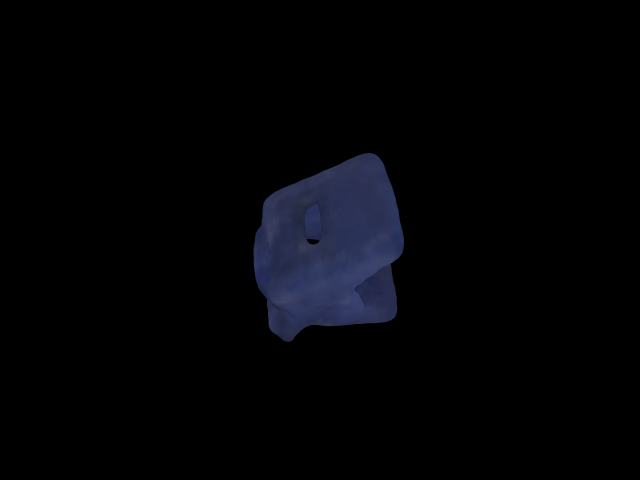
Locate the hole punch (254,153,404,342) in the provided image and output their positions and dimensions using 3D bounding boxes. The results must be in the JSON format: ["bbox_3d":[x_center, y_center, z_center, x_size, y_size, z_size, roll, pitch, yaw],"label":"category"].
[{"bbox_3d":[0.004,0.001,0.400,0.101,0.091,0.108,-4,46,-4],"label":"hole punch"}]
